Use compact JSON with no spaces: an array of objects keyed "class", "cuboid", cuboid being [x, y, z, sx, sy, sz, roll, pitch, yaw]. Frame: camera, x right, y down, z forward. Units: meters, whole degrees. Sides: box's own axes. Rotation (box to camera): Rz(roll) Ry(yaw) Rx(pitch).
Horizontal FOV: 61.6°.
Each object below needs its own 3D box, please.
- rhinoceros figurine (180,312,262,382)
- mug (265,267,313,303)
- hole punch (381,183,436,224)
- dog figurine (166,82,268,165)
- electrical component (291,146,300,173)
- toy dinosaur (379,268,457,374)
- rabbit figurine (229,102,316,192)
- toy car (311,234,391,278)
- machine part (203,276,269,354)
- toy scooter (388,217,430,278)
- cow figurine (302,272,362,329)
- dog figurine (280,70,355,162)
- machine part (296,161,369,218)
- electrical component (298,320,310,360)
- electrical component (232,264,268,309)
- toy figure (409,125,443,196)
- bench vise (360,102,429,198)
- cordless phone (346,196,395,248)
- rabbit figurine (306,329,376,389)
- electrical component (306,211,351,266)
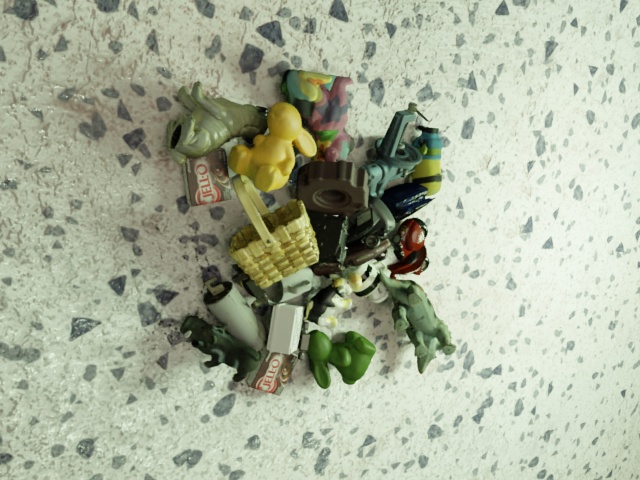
[{"class":"rhinoceros figurine","cuboid":[-0.222,0.235,1.186,0.190,0.112,0.073,31,53,3]},{"class":"mug","cuboid":[-0.062,0.097,1.265,0.107,0.110,0.080,-16,105,-41]},{"class":"hole punch","cuboid":[0.208,-0.100,1.363,0.142,0.116,0.092,-22,86,-24]},{"class":"dog figurine","cuboid":[-0.199,-0.214,1.092,0.190,0.121,0.172,18,96,-36]},{"class":"electrical component","cuboid":[-0.087,-0.186,1.207,0.119,0.048,0.074,-52,122,-10]},{"class":"toy dinosaur","cuboid":[0.254,0.189,1.441,0.131,0.192,0.404,-25,112,7]},{"class":"rabbit figurine","cuboid":[-0.080,-0.194,1.096,0.162,0.122,0.173,-8,125,-47]},{"class":"toy car","cuboid":[0.075,0.044,1.296,0.202,0.053,0.089,-18,147,13]},{"class":"machine part","cuboid":[-0.188,0.178,1.223,0.079,0.079,0.243,-41,120,-16]},{"class":"toy scooter","cuboid":[0.230,0.036,1.434,0.135,0.075,0.183,-32,127,-24]},{"class":"cow figurine","cuboid":[0.027,0.138,1.314,0.098,0.068,0.167,17,117,-35]},{"class":"dog figurine","cuboid":[-0.003,-0.262,1.206,0.191,0.109,0.219,-3,106,-31]},{"class":"machine part","cuboid":[0.028,-0.113,1.221,0.179,0.179,0.056,26,56,-33]},{"class":"electrical component","cuboid":[-0.046,0.247,1.332,0.021,0.063,0.094,8,88,-18]},{"class":"electrical component","cuboid":[-0.162,0.106,1.217,0.045,0.078,0.102,-41,119,-19]},{"class":"toy figure","cuboid":[0.278,-0.203,1.396,0.082,0.089,0.180,-1,105,-25]},{"class":"bench vise","cuboid":[0.167,-0.215,1.288,0.223,0.129,0.240,-12,136,-36]},{"class":"cordless phone","cuboid":[0.139,-0.020,1.337,0.184,0.146,0.089,25,45,-41]},{"class":"rabbit figurine","cuboid":[0.031,0.293,1.382,0.170,0.121,0.159,24,97,-15]},{"class":"electrical component","cuboid":[-0.003,-0.004,1.254,0.058,0.134,0.115,50,47,-66]}]
